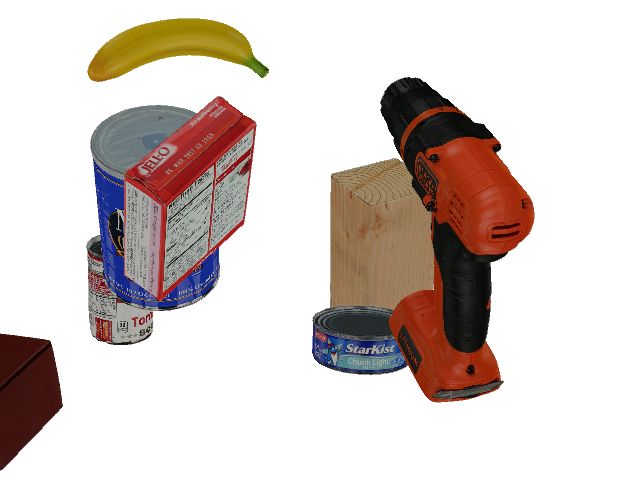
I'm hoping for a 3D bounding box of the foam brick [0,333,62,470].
[{"bbox_3d":[-0.209,0.101,0.675,0.053,0.051,0.078,6,29,22],"label":"foam brick"}]

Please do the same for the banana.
[{"bbox_3d":[-0.147,-0.194,1.075,0.197,0.070,0.037,-8,-38,-31],"label":"banana"}]

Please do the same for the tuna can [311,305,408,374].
[{"bbox_3d":[0.035,0.083,0.896,0.086,0.034,0.086,2,14,-1],"label":"tuna can"}]

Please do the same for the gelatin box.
[{"bbox_3d":[-0.070,-0.021,0.559,0.030,0.073,0.089,34,-35,16],"label":"gelatin box"}]

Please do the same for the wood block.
[{"bbox_3d":[0.069,0.025,1.204,0.090,0.206,0.090,-15,32,-25],"label":"wood block"}]

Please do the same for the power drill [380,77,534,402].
[{"bbox_3d":[0.081,0.000,0.725,0.057,0.188,0.184,-10,35,-11],"label":"power drill"}]

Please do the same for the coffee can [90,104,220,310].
[{"bbox_3d":[-0.135,-0.027,0.891,0.103,0.140,0.103,2,40,-2],"label":"coffee can"}]

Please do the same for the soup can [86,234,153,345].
[{"bbox_3d":[-0.210,0.050,1.120,0.068,0.102,0.068,3,23,-1],"label":"soup can"}]
